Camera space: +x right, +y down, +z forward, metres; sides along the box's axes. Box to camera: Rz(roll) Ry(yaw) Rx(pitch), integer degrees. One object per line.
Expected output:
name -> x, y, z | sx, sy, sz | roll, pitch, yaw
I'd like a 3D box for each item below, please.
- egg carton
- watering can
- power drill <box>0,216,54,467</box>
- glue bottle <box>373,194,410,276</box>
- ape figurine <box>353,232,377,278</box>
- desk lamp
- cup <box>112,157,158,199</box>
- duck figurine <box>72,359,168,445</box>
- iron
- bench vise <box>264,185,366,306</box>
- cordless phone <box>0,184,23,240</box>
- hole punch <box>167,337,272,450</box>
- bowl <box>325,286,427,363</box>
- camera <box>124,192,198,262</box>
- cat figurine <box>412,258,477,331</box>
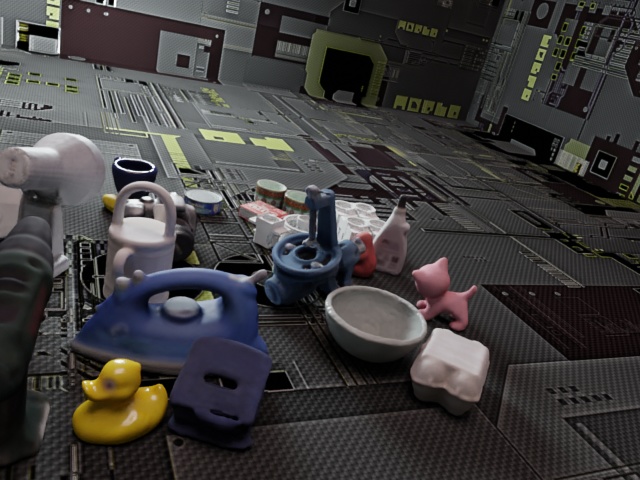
egg carton -> 0.198, 0.195, 0.871 | 0.107, 0.069, 0.150 | 21, 24, 15
watering can -> -0.275, -0.002, 0.888 | 0.101, 0.194, 0.172 | 6, 24, -19
power drill -> -0.317, 0.109, 0.587 | 0.076, 0.208, 0.229 | 6, 24, -19
glue bottle -> 0.153, -0.014, 1.194 | 0.078, 0.173, 0.037 | 17, 23, 7
ape figurine -> 0.084, 0.025, 1.168 | 0.076, 0.092, 0.078 | 29, 27, 31
desk lamp -> -0.433, -0.053, 0.887 | 0.118, 0.213, 0.203 | 15, 23, 3
cup -> -0.403, -0.119, 1.212 | 0.117, 0.095, 0.092 | 29, 27, 32
duck figurine -> -0.223, 0.174, 0.650 | 0.105, 0.086, 0.077 | -3, 28, -35
iron -> -0.195, 0.095, 0.778 | 0.259, 0.141, 0.118 | 5, 24, -21
bench vise -> -0.001, -0.001, 1.013 | 0.121, 0.220, 0.208 | 24, 25, 22
cordless phone -> -0.566, -0.092, 0.937 | 0.148, 0.185, 0.093 | -1, 27, -31
hole punch -> -0.117, 0.182, 0.689 | 0.108, 0.091, 0.101 | 15, 23, 2
bowl -> 0.081, 0.144, 0.913 | 0.167, 0.075, 0.167 | 12, 23, -5
camera -> -0.290, -0.025, 1.053 | 0.143, 0.101, 0.136 | 2, 25, -26
cat figurine -> 0.226, 0.093, 1.062 | 0.127, 0.118, 0.067 | 16, 23, 4
